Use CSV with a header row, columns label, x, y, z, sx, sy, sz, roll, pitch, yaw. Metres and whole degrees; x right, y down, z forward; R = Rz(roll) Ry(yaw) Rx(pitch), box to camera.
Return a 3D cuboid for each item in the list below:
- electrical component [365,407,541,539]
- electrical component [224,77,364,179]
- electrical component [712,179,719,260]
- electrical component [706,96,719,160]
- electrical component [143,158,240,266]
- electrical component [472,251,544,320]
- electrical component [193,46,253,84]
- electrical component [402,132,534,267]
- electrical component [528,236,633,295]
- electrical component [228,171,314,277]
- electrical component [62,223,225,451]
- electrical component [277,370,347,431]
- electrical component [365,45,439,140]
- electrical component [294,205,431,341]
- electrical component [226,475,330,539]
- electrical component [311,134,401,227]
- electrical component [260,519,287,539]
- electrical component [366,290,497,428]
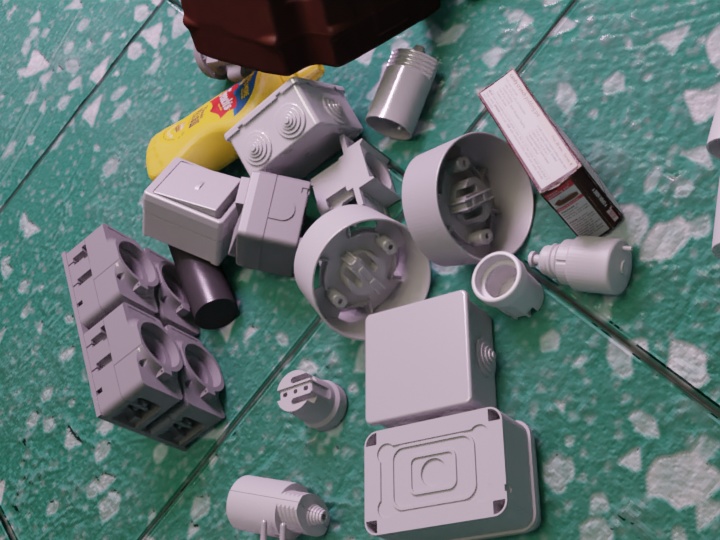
label,x,y,z,sx,sy,sz,roll,pitch,yaw
electrical component,0.064,0.147,0.750,0.113,0.057,0.078,-17,58,29
electrical component,-0.056,-0.121,0.949,0.100,0.100,0.048,-35,76,25
electrical component,0.269,-0.019,0.655,0.108,0.108,0.060,8,79,39
electrical component,0.271,-0.117,0.744,0.043,0.043,0.081,7,72,39
electrical component,-0.154,-0.059,0.979,0.096,0.061,0.061,22,45,10
electrical component,0.110,0.013,0.793,0.040,0.046,0.040,-17,59,29
electrical component,-0.130,-0.223,1.086,0.057,0.058,0.078,-3,76,35
electrical component,0.080,-0.051,0.818,0.064,0.099,0.099,-13,60,38
electrical component,0.158,-0.005,0.771,0.078,0.040,0.040,6,71,39
electrical component,-0.079,-0.037,0.931,0.061,0.096,0.061,12,70,-3
electrical component,-0.190,0.055,0.954,0.060,0.105,0.186,-37,50,16
electrical component,-0.039,0.103,0.857,0.040,0.046,0.040,-17,58,29
electrical component,0.039,-0.159,0.938,0.043,0.043,0.081,11,74,40
electrical component,0.000,0.000,0.851,0.099,0.099,0.064,-53,41,2
electrical component,-0.059,0.185,0.831,0.081,0.043,0.043,0,68,37
electrical component,-0.006,-0.071,0.927,0.064,0.042,0.081,-31,51,22
electrical component,-0.065,0.223,0.797,0.138,0.052,0.073,-1,85,36
electrical component,0.054,0.072,0.803,0.100,0.048,0.099,-17,58,29
